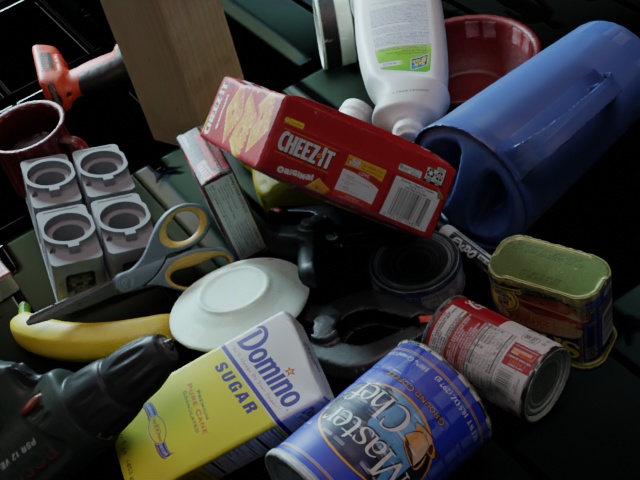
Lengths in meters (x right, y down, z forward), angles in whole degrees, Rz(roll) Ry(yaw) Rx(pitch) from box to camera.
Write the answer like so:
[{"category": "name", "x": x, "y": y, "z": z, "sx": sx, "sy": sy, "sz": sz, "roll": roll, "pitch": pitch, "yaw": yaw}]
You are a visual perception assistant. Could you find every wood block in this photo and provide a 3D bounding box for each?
[{"category": "wood block", "x": -0.154, "y": -0.207, "z": 1.167, "sx": 0.091, "sy": 0.206, "sz": 0.090, "roll": 16, "pitch": 51, "yaw": 30}]

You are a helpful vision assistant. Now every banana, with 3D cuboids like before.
[{"category": "banana", "x": -0.219, "y": 0.086, "z": 1.003, "sx": 0.198, "sy": 0.037, "sz": 0.069, "roll": 4, "pitch": 46, "yaw": 21}]

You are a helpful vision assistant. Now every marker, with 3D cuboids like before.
[{"category": "marker", "x": 0.135, "y": 0.008, "z": 0.985, "sx": 0.020, "sy": 0.020, "sz": 0.121, "roll": -33, "pitch": 48, "yaw": -18}]

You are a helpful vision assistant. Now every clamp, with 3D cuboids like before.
[{"category": "clamp", "x": -0.006, "y": 0.001, "z": 0.985, "sx": 0.120, "sy": 0.039, "sz": 0.172, "roll": -21, "pitch": 20, "yaw": -35}, {"category": "clamp", "x": 0.002, "y": 0.094, "z": 0.923, "sx": 0.210, "sy": 0.036, "sz": 0.164, "roll": -2, "pitch": 46, "yaw": 23}]

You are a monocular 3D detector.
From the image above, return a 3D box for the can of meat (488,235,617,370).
[{"category": "can of meat", "x": 0.191, "y": 0.050, "z": 0.881, "sx": 0.102, "sy": 0.084, "sz": 0.057, "roll": 17, "pitch": 51, "yaw": 31}]

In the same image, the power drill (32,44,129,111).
[{"category": "power drill", "x": -0.262, "y": -0.237, "z": 1.342, "sx": 0.187, "sy": 0.057, "sz": 0.184, "roll": -20, "pitch": 42, "yaw": -4}]

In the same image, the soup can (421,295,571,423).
[{"category": "soup can", "x": 0.141, "y": 0.095, "z": 0.860, "sx": 0.102, "sy": 0.068, "sz": 0.068, "roll": 26, "pitch": 57, "yaw": 36}]

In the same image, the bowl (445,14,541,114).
[{"category": "bowl", "x": 0.158, "y": -0.176, "z": 1.150, "sx": 0.162, "sy": 0.055, "sz": 0.162, "roll": -9, "pitch": 43, "yaw": 8}]

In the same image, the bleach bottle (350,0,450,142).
[{"category": "bleach bottle", "x": 0.080, "y": -0.181, "z": 1.093, "sx": 0.103, "sy": 0.068, "sz": 0.250, "roll": -8, "pitch": 45, "yaw": 12}]

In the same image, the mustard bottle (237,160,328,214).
[{"category": "mustard bottle", "x": -0.044, "y": -0.104, "z": 1.134, "sx": 0.096, "sy": 0.058, "sz": 0.192, "roll": -24, "pitch": 42, "yaw": -6}]

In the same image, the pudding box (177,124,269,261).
[{"category": "pudding box", "x": -0.095, "y": -0.045, "z": 1.046, "sx": 0.039, "sy": 0.113, "sz": 0.090, "roll": -27, "pitch": 43, "yaw": -3}]

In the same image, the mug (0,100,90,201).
[{"category": "mug", "x": -0.304, "y": -0.095, "z": 1.186, "sx": 0.117, "sy": 0.081, "sz": 0.093, "roll": 3, "pitch": 46, "yaw": 20}]

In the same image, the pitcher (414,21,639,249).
[{"category": "pitcher", "x": 0.217, "y": -0.111, "z": 1.005, "sx": 0.242, "sy": 0.145, "sz": 0.149, "roll": -38, "pitch": 48, "yaw": -27}]

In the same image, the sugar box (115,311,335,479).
[{"category": "sugar box", "x": -0.080, "y": 0.139, "z": 0.863, "sx": 0.176, "sy": 0.048, "sz": 0.093, "roll": -32, "pitch": 53, "yaw": 7}]

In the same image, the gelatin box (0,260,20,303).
[{"category": "gelatin box", "x": -0.364, "y": 0.049, "z": 1.091, "sx": 0.089, "sy": 0.030, "sz": 0.073, "roll": -35, "pitch": 45, "yaw": -20}]

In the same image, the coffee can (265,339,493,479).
[{"category": "coffee can", "x": 0.044, "y": 0.157, "z": 0.799, "sx": 0.140, "sy": 0.103, "sz": 0.103, "roll": -37, "pitch": 46, "yaw": -22}]

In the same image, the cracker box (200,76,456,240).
[{"category": "cracker box", "x": 0.001, "y": -0.079, "z": 0.933, "sx": 0.072, "sy": 0.164, "sz": 0.214, "roll": -67, "pitch": 21, "yaw": 6}]

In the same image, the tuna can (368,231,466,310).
[{"category": "tuna can", "x": 0.088, "y": 0.029, "z": 0.970, "sx": 0.086, "sy": 0.034, "sz": 0.086, "roll": -9, "pitch": 42, "yaw": 8}]

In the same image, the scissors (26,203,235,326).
[{"category": "scissors", "x": -0.179, "y": 0.020, "z": 1.006, "sx": 0.201, "sy": 0.096, "sz": 0.016, "roll": -7, "pitch": 5, "yaw": -17}]
